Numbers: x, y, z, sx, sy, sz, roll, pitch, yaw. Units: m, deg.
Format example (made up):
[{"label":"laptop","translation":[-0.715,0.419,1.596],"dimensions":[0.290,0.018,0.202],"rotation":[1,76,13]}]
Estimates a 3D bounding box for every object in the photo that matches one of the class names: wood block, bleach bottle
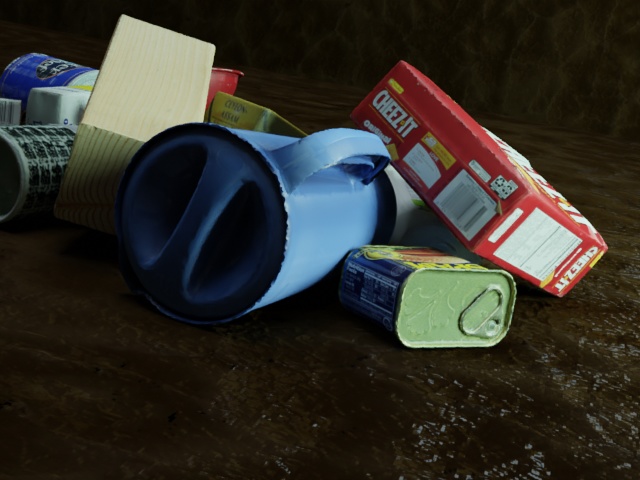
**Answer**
[{"label":"wood block","translation":[-0.148,-0.096,0.883],"dimensions":[0.090,0.090,0.206],"rotation":[17,32,-12]},{"label":"bleach bottle","translation":[0.098,-0.012,1.003],"dimensions":[0.102,0.068,0.250],"rotation":[12,14,0]}]

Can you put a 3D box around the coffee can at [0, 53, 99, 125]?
[{"label":"coffee can","translation":[-0.302,-0.160,1.260],"dimensions":[0.141,0.103,0.102],"rotation":[21,17,42]}]

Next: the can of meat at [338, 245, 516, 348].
[{"label":"can of meat","translation":[0.076,0.039,0.776],"dimensions":[0.101,0.057,0.084],"rotation":[3,12,-31]}]

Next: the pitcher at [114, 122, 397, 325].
[{"label":"pitcher","translation":[-0.023,-0.023,0.793],"dimensions":[0.149,0.145,0.242],"rotation":[16,11,23]}]

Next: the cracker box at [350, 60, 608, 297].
[{"label":"cracker box","translation":[0.140,-0.047,0.899],"dimensions":[0.164,0.072,0.213],"rotation":[51,15,30]}]

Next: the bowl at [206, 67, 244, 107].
[{"label":"bowl","translation":[-0.172,-0.174,1.289],"dimensions":[0.162,0.055,0.162],"rotation":[-1,3,0]}]

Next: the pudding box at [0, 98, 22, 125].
[{"label":"pudding box","translation":[-0.393,-0.137,1.185],"dimensions":[0.113,0.039,0.090],"rotation":[7,-6,-21]}]

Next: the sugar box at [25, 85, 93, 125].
[{"label":"sugar box","translation":[-0.249,-0.116,1.132],"dimensions":[0.048,0.093,0.176],"rotation":[13,12,18]}]
